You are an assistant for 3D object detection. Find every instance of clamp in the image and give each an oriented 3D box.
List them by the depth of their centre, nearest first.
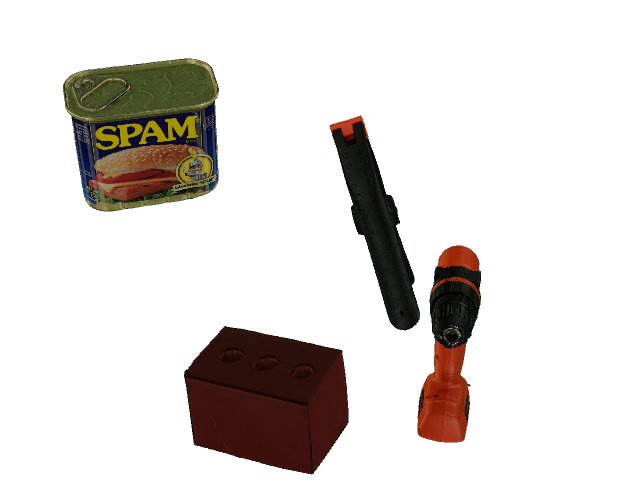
[{"bbox_3d":[0.047,-0.012,0.862,0.039,0.171,0.120,-21,21,2],"label":"clamp"}]

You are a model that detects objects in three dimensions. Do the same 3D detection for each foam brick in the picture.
[{"bbox_3d":[-0.030,0.089,0.604,0.078,0.051,0.053,9,30,21],"label":"foam brick"}]

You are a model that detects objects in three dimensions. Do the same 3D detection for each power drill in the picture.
[{"bbox_3d":[0.139,0.119,1.142,0.057,0.188,0.184,8,25,8],"label":"power drill"}]

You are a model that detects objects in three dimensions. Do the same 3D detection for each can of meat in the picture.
[{"bbox_3d":[-0.121,-0.072,0.739,0.102,0.084,0.057,-9,44,-12],"label":"can of meat"}]
